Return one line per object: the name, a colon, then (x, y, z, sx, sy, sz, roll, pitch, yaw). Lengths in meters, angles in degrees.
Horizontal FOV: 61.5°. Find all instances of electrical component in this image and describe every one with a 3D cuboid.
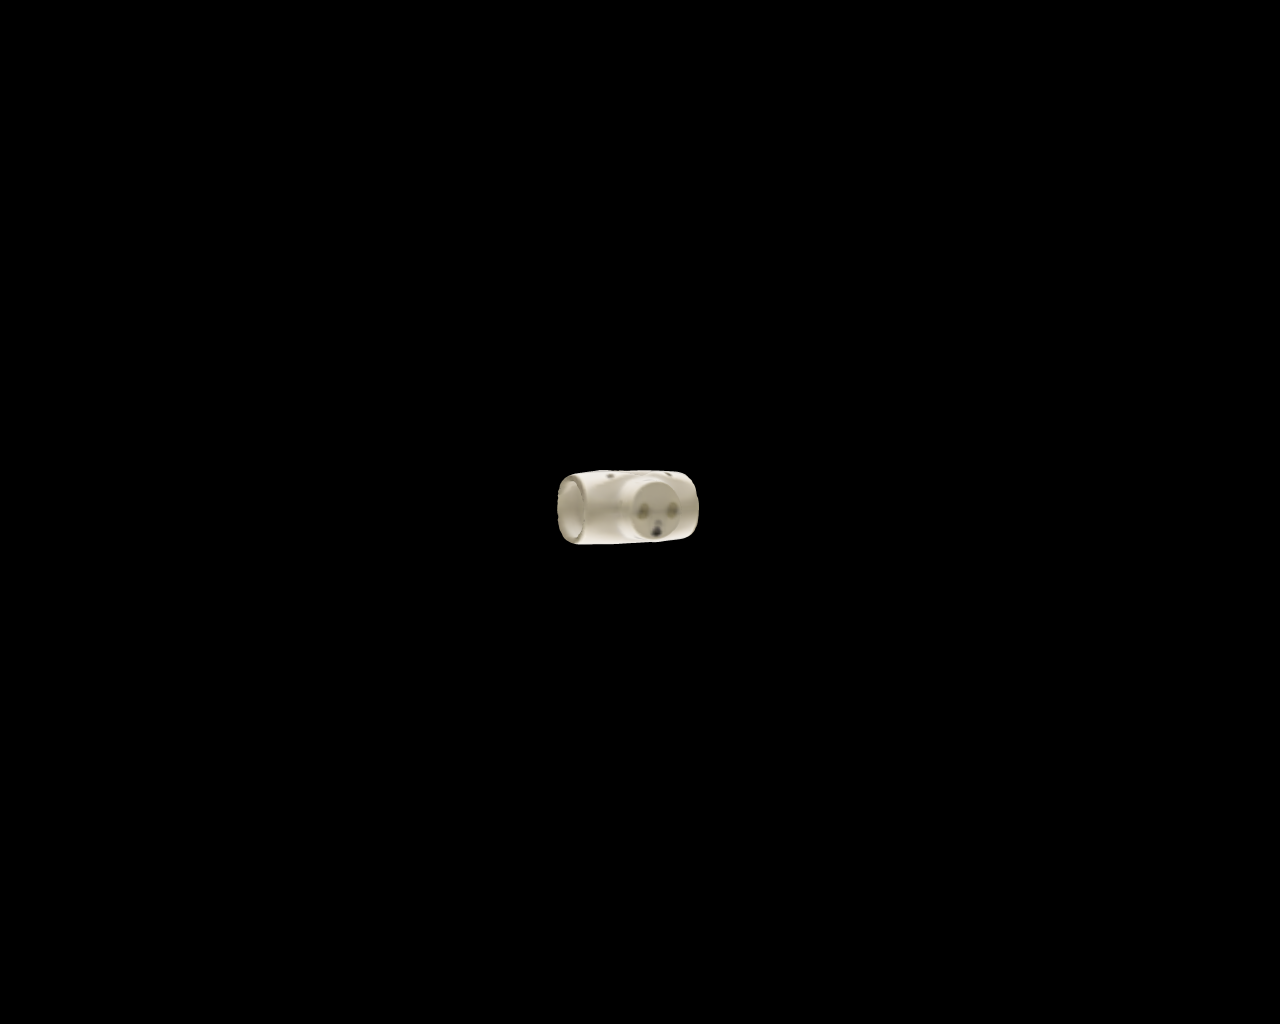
electrical component: (0.001, -0.003, 0.650, 0.077, 0.043, 0.079, -2, 4, -27)
